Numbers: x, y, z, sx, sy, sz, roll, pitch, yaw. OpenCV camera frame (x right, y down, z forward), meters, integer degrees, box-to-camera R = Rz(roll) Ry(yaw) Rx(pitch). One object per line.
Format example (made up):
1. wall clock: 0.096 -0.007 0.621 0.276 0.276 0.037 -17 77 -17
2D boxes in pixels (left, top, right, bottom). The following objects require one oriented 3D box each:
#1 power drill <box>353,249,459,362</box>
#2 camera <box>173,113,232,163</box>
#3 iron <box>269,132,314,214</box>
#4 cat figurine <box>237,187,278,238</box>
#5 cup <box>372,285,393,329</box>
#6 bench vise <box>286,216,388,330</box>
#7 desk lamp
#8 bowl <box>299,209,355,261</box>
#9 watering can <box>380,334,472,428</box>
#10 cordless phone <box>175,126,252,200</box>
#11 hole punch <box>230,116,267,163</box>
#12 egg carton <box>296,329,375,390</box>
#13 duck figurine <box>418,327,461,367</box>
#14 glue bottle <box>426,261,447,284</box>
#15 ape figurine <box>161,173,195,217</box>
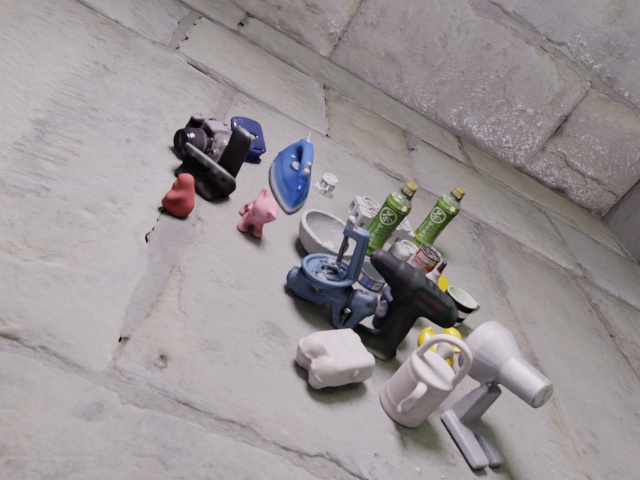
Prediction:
1. power drill: 0.155 0.142 1.166 0.230 0.208 0.075 26 28 -14
2. camera: -0.299 -0.261 1.433 0.137 0.100 0.143 -6 47 -51
3. iron: -0.055 -0.187 1.536 0.119 0.141 0.258 24 29 -19
4. cat figurine: -0.132 -0.072 1.293 0.067 0.117 0.127 24 29 -19
5. cup: 0.156 0.151 1.276 0.092 0.095 0.117 19 31 -27
6. bench vise: 0.061 0.065 1.175 0.208 0.219 0.121 27 28 -14
7. desk lamp: 0.337 0.296 1.114 0.118 0.213 0.202 10 36 -39
8. bowl: 0.013 0.005 1.375 0.168 0.074 0.167 26 28 -15
9. watering can: 0.204 0.247 1.068 0.101 0.194 0.173 30 28 -8
10. cordless phone: -0.235 -0.198 1.310 0.147 0.185 0.094 36 27 4
11. hole punch: -0.200 -0.275 1.573 0.109 0.091 0.101 3 40 -45
12. egg carton: 0.030 0.221 1.056 0.151 0.069 0.107 3 41 -45
13. duck figurine: 0.278 0.230 1.293 0.078 0.086 0.104 0 43 -48
14. glue bottle: 0.246 0.113 1.350 0.037 0.173 0.078 34 27 0
15. ape figurine: -0.290 -0.100 1.195 0.076 0.092 0.078 43 29 17
